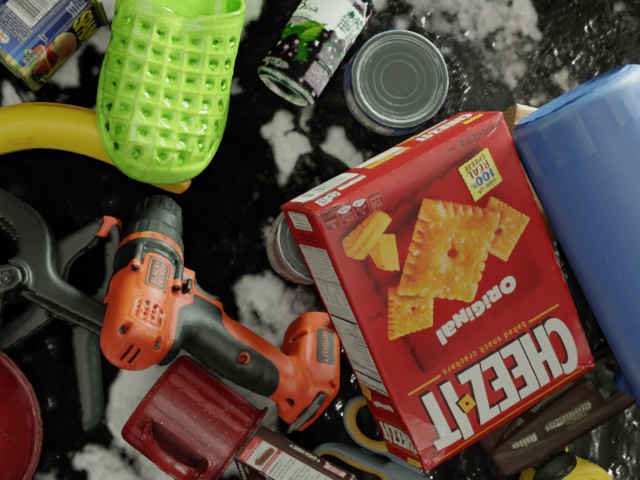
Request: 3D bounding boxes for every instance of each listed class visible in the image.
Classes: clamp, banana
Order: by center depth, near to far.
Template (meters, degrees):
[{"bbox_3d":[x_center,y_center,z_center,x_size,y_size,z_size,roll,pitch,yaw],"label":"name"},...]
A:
[{"bbox_3d":[-0.240,0.042,0.797,0.164,0.036,0.210,-31,77,-24],"label":"clamp"},{"bbox_3d":[-0.210,0.057,0.847,0.120,0.039,0.171,17,84,-8],"label":"clamp"},{"bbox_3d":[-0.202,-0.076,0.859,0.197,0.037,0.070,2,110,-6],"label":"banana"}]

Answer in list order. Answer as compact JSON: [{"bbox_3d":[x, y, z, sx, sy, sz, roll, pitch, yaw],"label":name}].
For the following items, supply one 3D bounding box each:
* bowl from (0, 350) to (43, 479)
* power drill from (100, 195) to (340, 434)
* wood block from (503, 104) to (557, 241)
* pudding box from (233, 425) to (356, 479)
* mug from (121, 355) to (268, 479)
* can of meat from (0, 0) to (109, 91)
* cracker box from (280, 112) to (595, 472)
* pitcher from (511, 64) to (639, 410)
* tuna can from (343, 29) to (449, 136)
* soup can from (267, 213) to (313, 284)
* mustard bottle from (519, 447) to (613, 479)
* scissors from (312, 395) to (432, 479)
[{"bbox_3d":[-0.295,0.150,0.804,0.162,0.055,0.162,0,96,0],"label":"bowl"},{"bbox_3d":[-0.075,0.056,0.824,0.187,0.184,0.057,27,123,-18],"label":"power drill"},{"bbox_3d":[0.240,-0.040,0.888,0.206,0.090,0.091,12,84,-7],"label":"wood block"},{"bbox_3d":[-0.011,0.200,0.802,0.090,0.113,0.039,22,52,29],"label":"pudding box"},{"bbox_3d":[-0.102,0.147,0.820,0.081,0.117,0.093,37,110,1],"label":"mug"},{"bbox_3d":[-0.216,-0.167,0.828,0.057,0.102,0.084,43,84,-3],"label":"can of meat"},{"bbox_3d":[0.091,0.035,0.783,0.164,0.072,0.213,-28,104,-17],"label":"cracker box"},{"bbox_3d":[0.249,-0.004,0.772,0.149,0.145,0.243,-30,94,-1],"label":"pitcher"},{"bbox_3d":[0.064,-0.132,0.897,0.086,0.034,0.086,0,87,-8],"label":"tuna can"},{"bbox_3d":[-0.006,0.001,0.844,0.068,0.102,0.068,1,86,-8],"label":"soup can"},{"bbox_3d":[0.210,0.240,0.882,0.096,0.058,0.191,-21,89,-15],"label":"mustard bottle"},{"bbox_3d":[0.091,0.190,0.890,0.201,0.016,0.096,13,85,-7],"label":"scissors"}]
